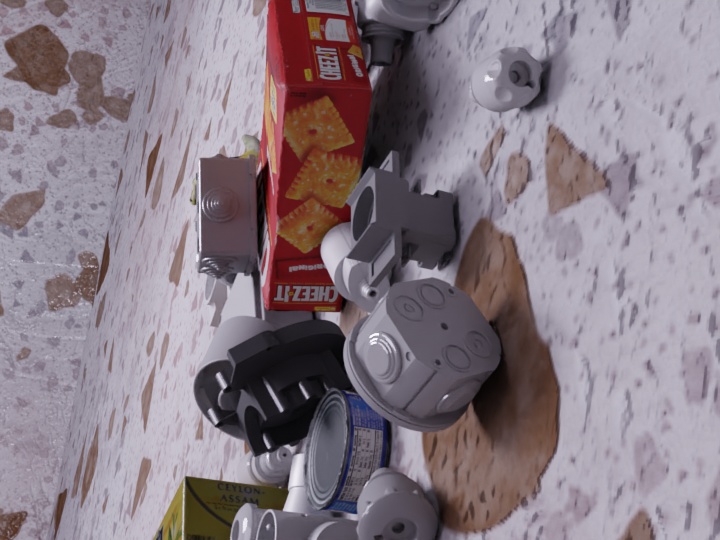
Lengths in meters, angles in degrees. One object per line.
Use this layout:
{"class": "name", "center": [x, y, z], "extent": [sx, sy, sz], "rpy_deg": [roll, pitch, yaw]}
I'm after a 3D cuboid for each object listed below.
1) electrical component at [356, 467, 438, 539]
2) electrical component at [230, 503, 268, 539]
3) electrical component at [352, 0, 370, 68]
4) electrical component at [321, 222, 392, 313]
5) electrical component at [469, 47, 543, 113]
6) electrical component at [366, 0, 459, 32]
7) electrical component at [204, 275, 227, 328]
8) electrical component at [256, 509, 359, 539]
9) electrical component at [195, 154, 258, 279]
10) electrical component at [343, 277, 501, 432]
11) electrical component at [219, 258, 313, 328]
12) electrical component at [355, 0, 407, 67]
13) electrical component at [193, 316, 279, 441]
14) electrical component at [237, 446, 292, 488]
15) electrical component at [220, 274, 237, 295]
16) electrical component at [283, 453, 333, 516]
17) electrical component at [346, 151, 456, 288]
{"class": "electrical component", "center": [0.019, 0.143, 0.652], "extent": [0.062, 0.048, 0.048], "rpy_deg": [-112, 38, -69]}
{"class": "electrical component", "center": [-0.066, 0.206, 0.827], "extent": [0.048, 0.062, 0.048], "rpy_deg": [-168, 90, -71]}
{"class": "electrical component", "center": [-0.013, -0.218, 0.954], "extent": [0.077, 0.044, 0.079], "rpy_deg": [-117, 42, -61]}
{"class": "electrical component", "center": [0.000, 0.000, 0.790], "extent": [0.081, 0.043, 0.043], "rpy_deg": [-118, 44, -62]}
{"class": "electrical component", "center": [0.082, -0.110, 0.638], "extent": [0.061, 0.035, 0.035], "rpy_deg": [173, 108, -73]}
{"class": "electrical component", "center": [0.043, -0.220, 0.782], "extent": [0.095, 0.054, 0.059], "rpy_deg": [134, 144, -57]}
{"class": "electrical component", "center": [-0.130, 0.015, 1.132], "extent": [0.050, 0.056, 0.089], "rpy_deg": [-108, 35, -56]}
{"class": "electrical component", "center": [-0.019, 0.179, 0.686], "extent": [0.079, 0.077, 0.043], "rpy_deg": [152, 128, -65]}
{"class": "electrical component", "center": [-0.116, -0.045, 0.920], "extent": [0.099, 0.048, 0.099], "rpy_deg": [132, 137, -75]}
{"class": "electrical component", "center": [0.035, 0.047, 0.609], "extent": [0.051, 0.080, 0.080], "rpy_deg": [-55, 29, 38]}
{"class": "electrical component", "center": [-0.088, 0.052, 0.988], "extent": [0.108, 0.056, 0.108], "rpy_deg": [-100, 29, -47]}
{"class": "electrical component", "center": [0.019, -0.194, 0.854], "extent": [0.048, 0.048, 0.062], "rpy_deg": [177, 97, -70]}
{"class": "electrical component", "center": [-0.091, 0.095, 0.912], "extent": [0.099, 0.099, 0.064], "rpy_deg": [-63, 0, 37]}
{"class": "electrical component", "center": [-0.077, 0.166, 0.915], "extent": [0.078, 0.040, 0.040], "rpy_deg": [135, 142, -57]}
{"class": "electrical component", "center": [-0.115, -0.025, 1.046], "extent": [0.138, 0.052, 0.073], "rpy_deg": [76, -176, -49]}
{"class": "electrical component", "center": [-0.037, 0.169, 0.801], "extent": [0.044, 0.044, 0.065], "rpy_deg": [134, 148, -57]}
{"class": "electrical component", "center": [0.027, -0.031, 0.699], "extent": [0.042, 0.064, 0.081], "rpy_deg": [127, 149, -53]}
